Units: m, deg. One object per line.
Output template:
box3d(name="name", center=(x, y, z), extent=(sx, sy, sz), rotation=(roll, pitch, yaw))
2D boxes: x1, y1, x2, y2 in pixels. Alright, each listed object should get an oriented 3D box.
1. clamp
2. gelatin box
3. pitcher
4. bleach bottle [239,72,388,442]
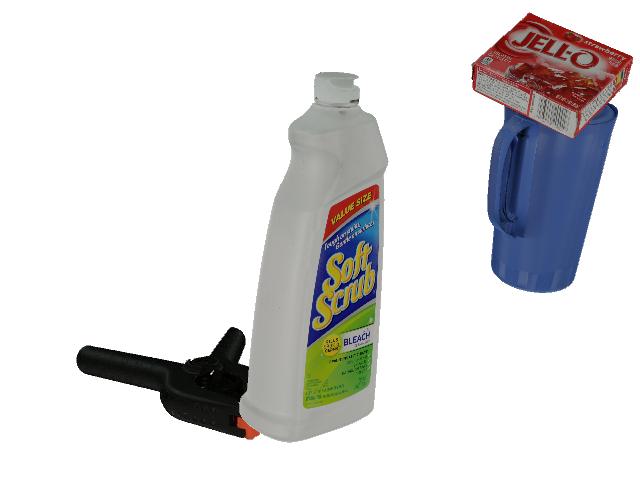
box3d(name="clamp", center=(-0.096, 0.119, 0.930), extent=(0.164, 0.036, 0.210), rotation=(-9, 17, -36))
box3d(name="gelatin box", center=(0.165, -0.120, 0.764), extent=(0.089, 0.030, 0.073), rotation=(32, 58, 27))
box3d(name="pitcher", center=(0.271, -0.059, 1.317), extent=(0.149, 0.243, 0.145), rotation=(5, 27, 1))
box3d(name="bleach bottle", center=(-0.002, 0.009, 0.751), extent=(0.102, 0.251, 0.068), rotation=(-11, 22, -39))
